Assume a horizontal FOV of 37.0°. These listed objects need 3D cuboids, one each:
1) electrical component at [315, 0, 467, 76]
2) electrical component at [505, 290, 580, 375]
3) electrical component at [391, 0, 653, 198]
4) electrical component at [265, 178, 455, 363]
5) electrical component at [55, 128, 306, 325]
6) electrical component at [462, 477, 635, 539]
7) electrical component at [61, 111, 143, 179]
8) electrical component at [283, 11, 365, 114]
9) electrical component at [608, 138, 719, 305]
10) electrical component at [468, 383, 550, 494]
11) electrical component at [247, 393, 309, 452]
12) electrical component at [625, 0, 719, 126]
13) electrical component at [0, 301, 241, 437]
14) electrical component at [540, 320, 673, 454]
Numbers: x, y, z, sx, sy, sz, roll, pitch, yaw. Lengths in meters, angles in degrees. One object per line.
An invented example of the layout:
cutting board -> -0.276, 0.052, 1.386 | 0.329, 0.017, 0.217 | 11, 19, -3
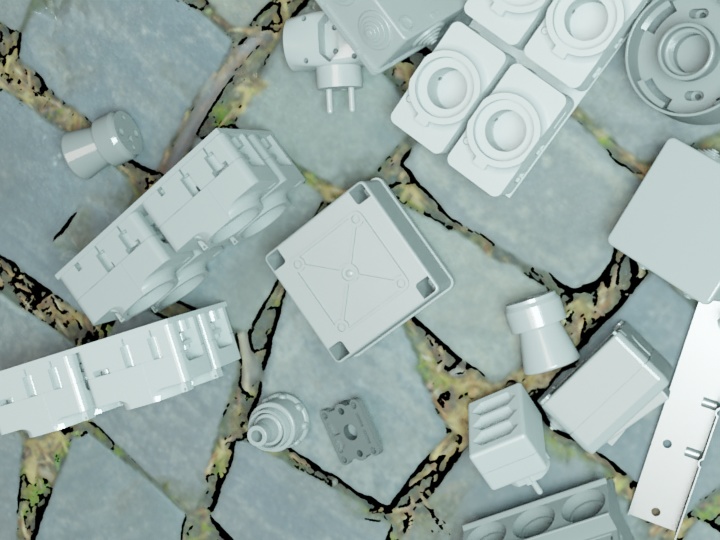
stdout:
electrical component -> 0.023, -0.207, 0.804 | 0.099, 0.100, 0.048 | 53, 142, 0
electrical component -> 0.139, 0.048, 0.825 | 0.045, 0.045, 0.055 | -19, 89, 19
electrical component -> 0.119, -0.159, 0.802 | 0.105, 0.060, 0.186 | 38, 106, 11
electrical component -> 0.000, 0.000, 0.861 | 0.109, 0.056, 0.108 | -37, 84, 19
electrical component -> -0.142, -0.032, 0.879 | 0.186, 0.105, 0.060 | -39, 83, 18
electrical component -> 0.146, 0.215, 0.829 | 0.121, 0.078, 0.063 | -24, 110, 19
electrical component -> -0.223, -0.109, 0.931 | 0.055, 0.045, 0.045 | -21, 89, 19
electrical component -> -0.017, -0.164, 0.856 | 0.077, 0.043, 0.079 | -2, 94, 19
electrical component -> 0.242, -0.033, 0.768 | 0.100, 0.048, 0.099 | 38, 108, 31
electrical component -> 0.122, 0.141, 0.834 | 0.047, 0.065, 0.076 | -26, 116, 19
electrical component -> -0.073, 0.131, 0.896 | 0.048, 0.062, 0.048 | 2, 96, 18
electrical component -> 0.243, -0.154, 0.771 | 0.099, 0.064, 0.099 | 4, 97, 32
electrical component -> -0.208, 0.087, 0.914 | 0.186, 0.105, 0.060 | -17, 90, 20
electrical component -> 0.184, 0.094, 0.806 | 0.061, 0.062, 0.096 | 45, 107, 9
